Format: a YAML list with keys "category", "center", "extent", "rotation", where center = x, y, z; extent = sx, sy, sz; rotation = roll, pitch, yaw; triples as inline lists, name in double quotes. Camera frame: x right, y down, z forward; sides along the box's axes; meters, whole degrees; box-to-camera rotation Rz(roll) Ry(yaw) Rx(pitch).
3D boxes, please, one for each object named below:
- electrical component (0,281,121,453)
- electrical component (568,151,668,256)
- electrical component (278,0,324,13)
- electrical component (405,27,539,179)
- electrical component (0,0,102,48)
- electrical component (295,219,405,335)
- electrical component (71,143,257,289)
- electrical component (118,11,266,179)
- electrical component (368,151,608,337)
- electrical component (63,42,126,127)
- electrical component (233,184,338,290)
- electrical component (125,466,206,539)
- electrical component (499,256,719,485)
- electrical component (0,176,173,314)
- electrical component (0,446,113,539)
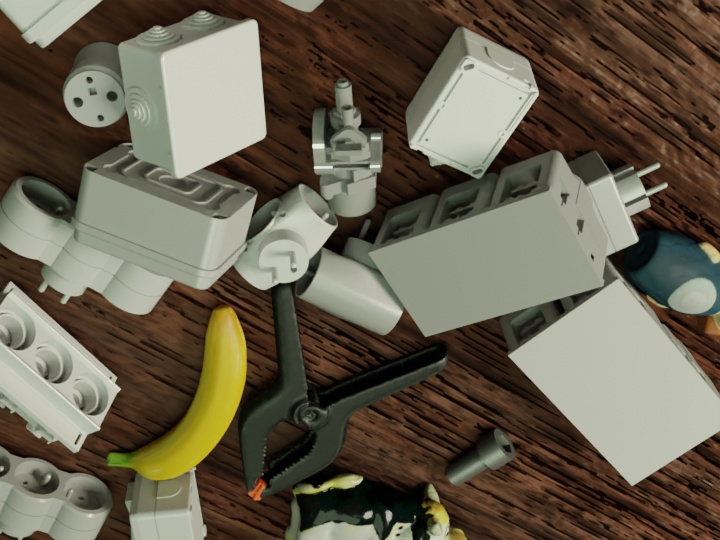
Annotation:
- category: "electrical component"
  center: [-0.261, 0.081, 0.856]
  extent: [0.063, 0.078, 0.121]
  rotation: [-22, 122, 34]
- category: "electrical component"
  center: [0.198, -0.057, 0.827]
  extent: [0.077, 0.047, 0.065]
  rotation: [-25, 119, 9]
- category: "electrical component"
  center: [-0.041, -0.209, 0.713]
  extent: [0.078, 0.058, 0.057]
  rotation: [25, 112, -18]
- category: "electrical component"
  center: [0.075, -0.117, 0.778]
  extent: [0.062, 0.061, 0.096]
  rotation: [22, 124, -17]
- category: "electrical component"
  center: [-0.173, -0.204, 0.674]
  extent: [0.109, 0.108, 0.056]
  rotation: [-34, 115, 14]
- category: "electrical component"
  center: [0.000, 0.000, 0.840]
  extent: [0.077, 0.043, 0.079]
  rotation: [25, 83, -19]
- category: "electrical component"
  center: [-0.140, -0.040, 0.774]
  extent: [0.113, 0.078, 0.057]
  rotation: [21, 115, 7]
- category: "electrical component"
  center: [-0.114, -0.122, 0.737]
  extent: [0.048, 0.100, 0.099]
  rotation: [21, 127, 34]
- category: "electrical component"
  center: [0.097, -0.019, 0.802]
  extent: [0.150, 0.061, 0.089]
  rotation: [-19, 120, 31]
- category: "electrical component"
  center: [-0.181, -0.128, 0.747]
  extent: [0.045, 0.055, 0.045]
  rotation: [-2, 120, -4]
- category: "electrical component"
  center: [-0.058, -0.016, 0.809]
  extent: [0.077, 0.079, 0.044]
  rotation: [-41, 115, 17]
- category: "electrical component"
  center: [-0.172, 0.230, 0.953]
  extent: [0.061, 0.061, 0.096]
  rotation: [-5, 120, -2]
- category: "electrical component"
  center: [0.214, 0.082, 0.902]
  extent: [0.105, 0.060, 0.186]
  rotation: [-37, 116, 16]
- category: "electrical component"
  center: [-0.217, -0.006, 0.817]
  extent: [0.138, 0.052, 0.073]
  rotation: [31, 113, -20]
- category: "electrical component"
  center: [-0.293, 0.206, 0.934]
  extent: [0.138, 0.052, 0.073]
  rotation: [23, 116, -17]
